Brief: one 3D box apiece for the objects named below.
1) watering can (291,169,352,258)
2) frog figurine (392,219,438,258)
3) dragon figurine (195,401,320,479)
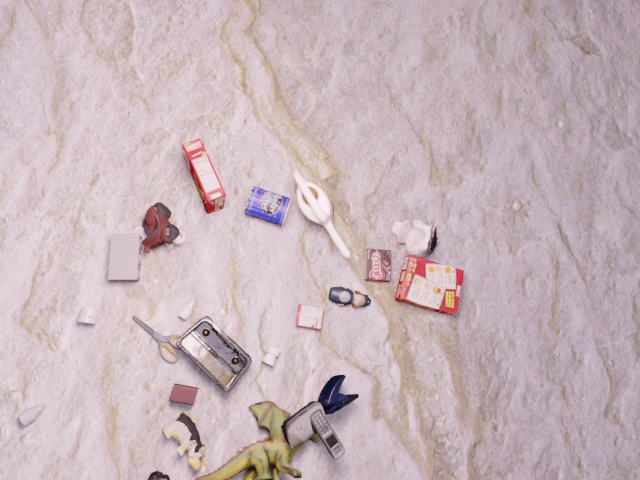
[{"bbox_3d":[0.005,-0.088,1.746,0.104,0.224,0.349,-32,86,5],"label":"watering can"},{"bbox_3d":[0.338,-0.009,1.861,0.160,0.122,0.138,8,84,28],"label":"frog figurine"},{"bbox_3d":[-0.181,0.634,1.616,0.410,0.119,0.248,3,60,-12],"label":"dragon figurine"}]
